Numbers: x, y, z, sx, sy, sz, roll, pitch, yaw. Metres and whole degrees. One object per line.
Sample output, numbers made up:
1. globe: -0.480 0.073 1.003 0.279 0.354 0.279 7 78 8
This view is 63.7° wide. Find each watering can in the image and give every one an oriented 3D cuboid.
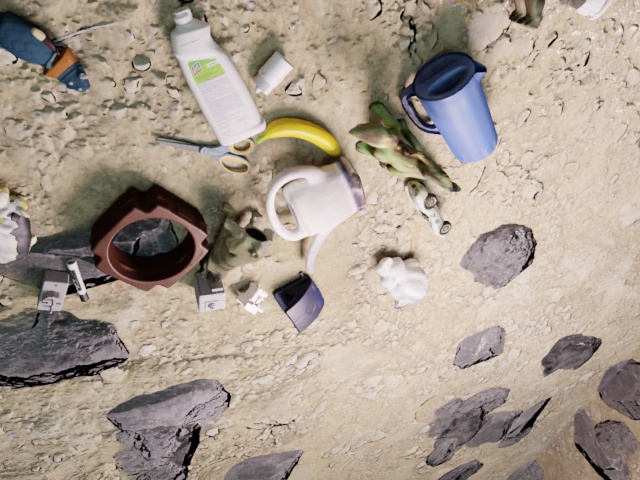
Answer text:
1. watering can: 0.004 -0.060 1.183 0.224 0.106 0.340 -27 141 -2

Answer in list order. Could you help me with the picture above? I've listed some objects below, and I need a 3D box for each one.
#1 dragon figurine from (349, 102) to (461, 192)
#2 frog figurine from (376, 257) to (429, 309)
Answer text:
1. dragon figurine: 0.206 -0.159 1.098 0.407 0.247 0.121 24 110 -35
2. frog figurine: 0.228 0.100 1.411 0.139 0.123 0.156 -48 130 -27
